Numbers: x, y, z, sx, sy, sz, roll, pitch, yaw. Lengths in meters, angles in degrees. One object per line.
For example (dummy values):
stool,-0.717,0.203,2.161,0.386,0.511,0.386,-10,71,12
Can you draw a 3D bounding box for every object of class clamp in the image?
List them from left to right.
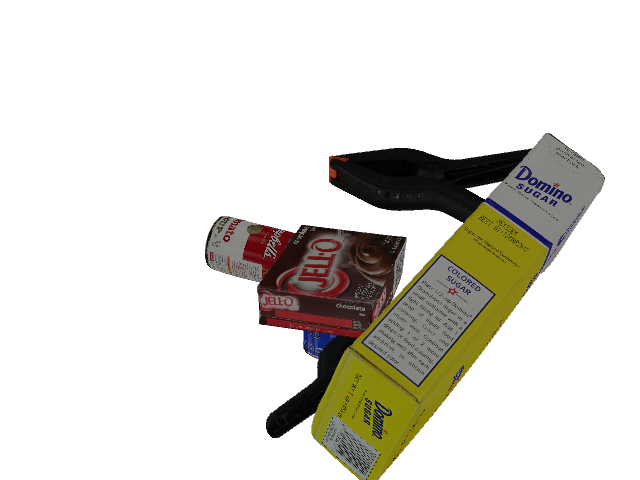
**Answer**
clamp,0.035,0.142,1.046,0.120,0.039,0.171,15,46,24
clamp,0.113,-0.058,1.001,0.210,0.036,0.164,12,32,21

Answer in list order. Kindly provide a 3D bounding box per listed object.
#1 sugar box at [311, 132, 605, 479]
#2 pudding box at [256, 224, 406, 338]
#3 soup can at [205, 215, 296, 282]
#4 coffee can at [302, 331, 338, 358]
sugar box,0.070,0.032,0.523,0.176,0.048,0.093,-42,-17,-33
pudding box,0.011,0.030,0.822,0.090,0.039,0.113,8,26,15
soup can,-0.076,0.014,1.262,0.102,0.068,0.068,14,5,20
coffee can,0.025,0.087,1.521,0.103,0.140,0.103,0,22,0
